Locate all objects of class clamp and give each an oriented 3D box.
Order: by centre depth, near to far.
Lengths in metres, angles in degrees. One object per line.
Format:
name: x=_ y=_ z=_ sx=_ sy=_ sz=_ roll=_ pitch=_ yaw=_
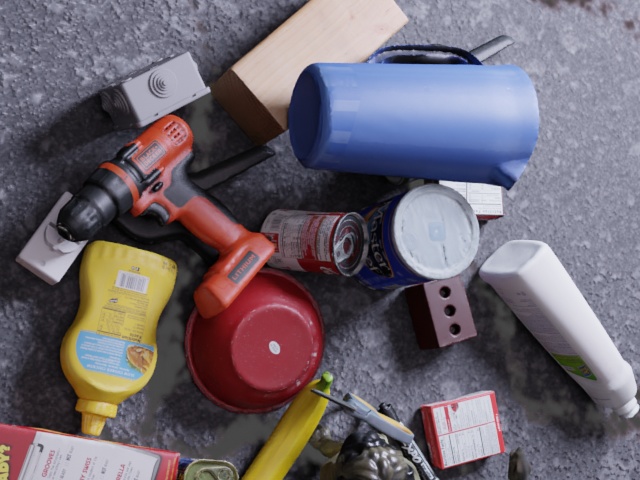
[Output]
clamp: x=-0.147 y=-0.046 z=1.146 sx=0.209 sy=0.036 sz=0.164 roll=17 pitch=79 yaw=-20
clamp: x=0.169 y=-0.186 z=1.292 sx=0.171 sy=0.039 sz=0.120 roll=-7 pitch=80 yaw=-19

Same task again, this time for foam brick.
foam brick: x=0.139 y=0.084 z=1.233 sx=0.052 sy=0.051 sz=0.078 roll=-15 pitch=88 yaw=-23

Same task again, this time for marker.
marker: x=0.101 y=0.237 z=1.214 sx=0.020 sy=0.020 sz=0.121 roll=-34 pitch=95 yaw=-22

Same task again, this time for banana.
banana: x=-0.044 y=0.222 z=1.133 sx=0.037 sy=0.069 sz=0.198 roll=31 pitch=87 yaw=19

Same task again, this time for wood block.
wood block: x=-0.013 y=-0.208 z=1.194 sx=0.206 sy=0.091 sz=0.090 roll=-44 pitch=99 yaw=-21

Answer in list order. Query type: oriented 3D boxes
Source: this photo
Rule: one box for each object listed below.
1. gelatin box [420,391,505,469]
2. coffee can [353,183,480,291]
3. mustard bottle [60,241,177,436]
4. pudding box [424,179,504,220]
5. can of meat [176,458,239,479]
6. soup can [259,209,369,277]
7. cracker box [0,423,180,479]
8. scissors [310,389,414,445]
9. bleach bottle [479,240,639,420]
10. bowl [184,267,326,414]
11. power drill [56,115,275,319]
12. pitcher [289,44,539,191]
gelatin box: x=0.165 y=0.219 z=1.236 sx=0.089 sy=0.030 sz=0.073 roll=-10 pitch=87 yaw=-22
coffee can: x=0.097 y=0.000 z=1.180 sx=0.102 sy=0.140 sz=0.103 roll=3 pitch=81 yaw=-21
mustard bottle: x=-0.212 y=0.103 z=1.088 sx=0.096 sy=0.058 sz=0.191 roll=17 pitch=76 yaw=-24
pudding box: x=0.171 y=-0.080 z=1.277 sx=0.089 sy=0.039 sz=0.113 roll=1 pitch=84 yaw=-22
can of meat: x=-0.124 y=0.273 z=1.084 sx=0.057 sy=0.084 sz=0.102 roll=8 pitch=80 yaw=-20
soup can: x=-0.008 y=0.001 z=1.150 sx=0.068 sy=0.102 sz=0.068 roll=-9 pitch=101 yaw=-55
cracker box: x=-0.259 y=0.270 z=1.039 sx=0.213 sy=0.072 sz=0.164 roll=13 pitch=77 yaw=-18
scissors: x=0.028 y=0.171 z=1.127 sx=0.201 sy=0.096 sz=0.016 roll=35 pitch=87 yaw=-42
bleach bottle: x=0.299 y=0.114 z=1.278 sx=0.068 sy=0.103 sz=0.250 roll=-43 pitch=106 yaw=-15
bowl: x=-0.059 y=0.111 z=1.134 sx=0.161 sy=0.055 sz=0.162 roll=-2 pitch=94 yaw=-22
power drill: x=-0.149 y=-0.013 z=1.072 sx=0.187 sy=0.057 sz=0.184 roll=48 pitch=56 yaw=-11
pitcher: x=0.093 y=-0.133 z=1.124 sx=0.242 sy=0.149 sz=0.145 roll=1 pitch=103 yaw=-22
